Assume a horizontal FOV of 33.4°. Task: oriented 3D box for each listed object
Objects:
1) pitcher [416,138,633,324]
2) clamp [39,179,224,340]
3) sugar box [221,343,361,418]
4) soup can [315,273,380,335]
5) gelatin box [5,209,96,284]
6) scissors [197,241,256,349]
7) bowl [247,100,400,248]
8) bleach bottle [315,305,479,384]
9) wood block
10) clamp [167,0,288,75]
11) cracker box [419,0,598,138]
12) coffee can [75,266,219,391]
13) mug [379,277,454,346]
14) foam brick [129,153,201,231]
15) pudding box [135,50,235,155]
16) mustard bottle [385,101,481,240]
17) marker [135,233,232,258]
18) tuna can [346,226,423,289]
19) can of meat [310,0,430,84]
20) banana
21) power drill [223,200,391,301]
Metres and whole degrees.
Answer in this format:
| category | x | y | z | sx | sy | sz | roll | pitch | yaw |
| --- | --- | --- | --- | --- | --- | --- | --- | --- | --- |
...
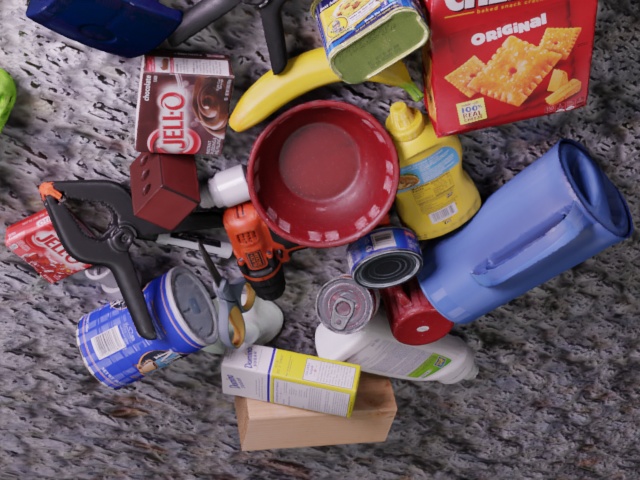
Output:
| category | x | y | z | sx | sy | sz | roll | pitch | yaw |
| --- | --- | --- | --- | --- | --- | --- | --- | --- | --- |
| pitcher | 0.227 | 0.003 | 1.244 | 0.149 | 0.145 | 0.243 | 18 | 136 | -42 |
| clamp | -0.219 | 0.007 | 1.167 | 0.209 | 0.036 | 0.164 | 28 | 83 | -31 |
| sugar box | -0.038 | 0.181 | 1.386 | 0.176 | 0.048 | 0.093 | 13 | 149 | 4 |
| soup can | 0.036 | 0.076 | 1.298 | 0.068 | 0.068 | 0.102 | -20 | 179 | 9 |
| gelatin box | -0.297 | 0.005 | 1.200 | 0.073 | 0.030 | 0.089 | -23 | 139 | 12 |
| scissors | -0.108 | 0.046 | 1.262 | 0.016 | 0.096 | 0.202 | 9 | 135 | 18 |
| bowl | 0.002 | -0.075 | 1.135 | 0.162 | 0.055 | 0.162 | -2 | 110 | -4 |
| bleach bottle | 0.118 | 0.153 | 1.454 | 0.250 | 0.068 | 0.103 | 22 | 129 | -37 |
| wood block | -0.009 | 0.228 | 1.485 | 0.206 | 0.090 | 0.091 | -2 | 139 | -13 |
| clamp | -0.054 | -0.226 | 0.987 | 0.120 | 0.039 | 0.172 | 16 | 132 | -32 |
| cracker box | 0.182 | -0.210 | 1.040 | 0.164 | 0.072 | 0.214 | -11 | 139 | -1 |
| coffee can | -0.207 | 0.107 | 1.285 | 0.140 | 0.103 | 0.102 | -27 | 138 | 17 |
| mug | 0.117 | 0.074 | 1.344 | 0.093 | 0.081 | 0.117 | -25 | 138 | 15 |
| foam brick | -0.163 | -0.059 | 1.124 | 0.051 | 0.078 | 0.053 | 25 | 126 | -35 |
| pudding box | -0.138 | -0.136 | 1.070 | 0.090 | 0.039 | 0.114 | 0 | 138 | -14 |
| mustard bottle | 0.112 | -0.083 | 1.179 | 0.096 | 0.058 | 0.191 | -25 | 139 | 4 |
| marker | -0.160 | 0.001 | 1.238 | 0.121 | 0.020 | 0.020 | 13 | 134 | -27 |
| tuna can | 0.074 | 0.021 | 1.221 | 0.086 | 0.034 | 0.086 | -9 | 148 | -6 |
| can of meat | 0.047 | -0.206 | 1.001 | 0.102 | 0.084 | 0.057 | -31 | 137 | 20 |
| banana | 0.002 | -0.158 | 1.064 | 0.198 | 0.069 | 0.037 | -9 | 172 | 3 |
| power drill | -0.008 | 0.002 | 1.247 | 0.187 | 0.057 | 0.184 | -15 | 147 | 2 |
